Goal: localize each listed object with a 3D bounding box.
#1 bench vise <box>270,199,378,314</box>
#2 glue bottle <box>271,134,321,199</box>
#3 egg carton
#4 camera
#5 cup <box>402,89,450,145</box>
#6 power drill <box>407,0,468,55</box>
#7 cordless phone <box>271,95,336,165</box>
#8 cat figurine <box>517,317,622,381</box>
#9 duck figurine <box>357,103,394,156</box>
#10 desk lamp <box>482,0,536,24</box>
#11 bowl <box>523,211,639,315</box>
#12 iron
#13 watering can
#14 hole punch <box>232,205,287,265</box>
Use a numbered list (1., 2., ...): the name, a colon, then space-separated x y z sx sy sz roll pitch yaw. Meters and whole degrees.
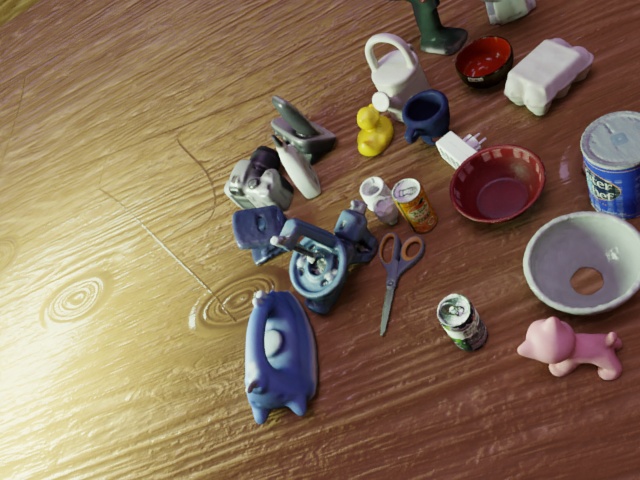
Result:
1. bench vise: -0.001 0.003 1.007 0.121 0.220 0.207 3 62 32
2. glue bottle: -0.054 -0.160 1.180 0.037 0.174 0.078 -24 50 15
3. egg carton: 0.423 -0.307 1.068 0.150 0.070 0.107 -43 48 -2
4. camera: -0.130 -0.143 1.261 0.142 0.101 0.137 7 64 34
5. cup: 0.210 -0.219 1.117 0.091 0.095 0.118 21 72 38
6. power drill: 0.238 -0.497 1.211 0.228 0.209 0.076 24 74 39
7. cordless phone: -0.061 -0.263 1.245 0.094 0.186 0.147 -50 49 -7
8. cat figurine: 0.340 0.141 0.782 0.127 0.118 0.067 -6 57 27
9. duck figurine: 0.104 -0.236 1.196 0.077 0.086 0.105 8 64 34
10. desk lamp: 0.366 -0.549 1.167 0.117 0.214 0.203 -15 53 22
11. bowl: 0.392 0.044 0.846 0.167 0.075 0.167 -15 53 21
12. iron: -0.086 0.175 0.994 0.118 0.142 0.258 -18 52 19
13. watering can: 0.156 -0.332 1.158 0.100 0.195 0.173 -15 53 22
14. hole punch: -0.119 -0.022 1.180 0.101 0.091 0.108 -27 50 12
